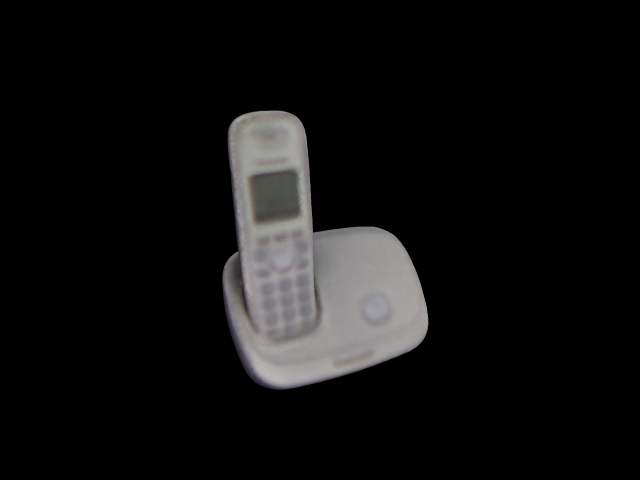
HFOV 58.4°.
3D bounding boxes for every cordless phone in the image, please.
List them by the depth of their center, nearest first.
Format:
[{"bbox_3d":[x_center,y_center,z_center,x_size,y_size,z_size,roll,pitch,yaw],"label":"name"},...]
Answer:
[{"bbox_3d":[0.004,0.001,0.400,0.148,0.185,0.093,-12,27,-25],"label":"cordless phone"}]
